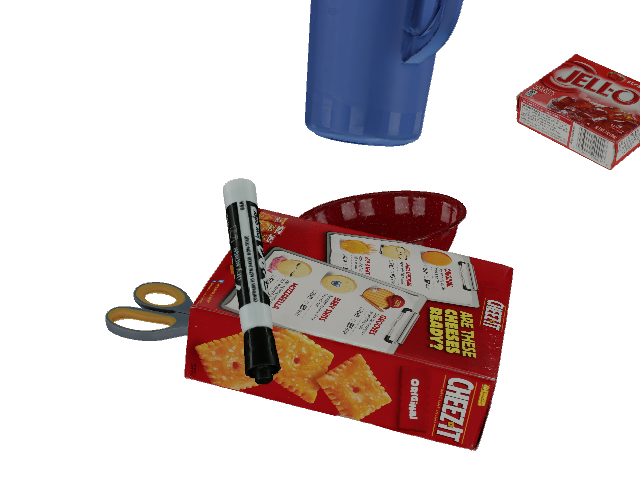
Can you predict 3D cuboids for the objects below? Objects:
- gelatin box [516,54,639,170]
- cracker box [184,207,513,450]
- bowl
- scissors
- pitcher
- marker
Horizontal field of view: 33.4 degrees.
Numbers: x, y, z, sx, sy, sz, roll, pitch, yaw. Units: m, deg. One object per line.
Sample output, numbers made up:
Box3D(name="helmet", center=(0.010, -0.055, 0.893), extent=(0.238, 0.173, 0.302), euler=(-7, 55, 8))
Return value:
Box3D(name="gelatin box", center=(0.202, -0.098, 0.794), extent=(0.073, 0.030, 0.089), euler=(-35, 52, -28))
Box3D(name="cracker box", center=(0.026, 0.061, 0.795), extent=(0.214, 0.072, 0.164), euler=(13, 29, 8))
Box3D(name="bowl", center=(0.057, 0.002, 0.995), extent=(0.162, 0.055, 0.162), euler=(-7, 18, 2))
Box3D(name="scissors", center=(-0.106, 0.075, 1.038), extent=(0.201, 0.016, 0.096), euler=(4, 31, -1))
Box3D(name="pitcher", center=(0.057, -0.208, 0.940), extent=(0.145, 0.243, 0.149), euler=(8, 15, 7))
Box3D(name="marker", center=(-0.038, 0.021, 0.581), extent=(0.020, 0.121, 0.020), euler=(-7, -29, -4))
